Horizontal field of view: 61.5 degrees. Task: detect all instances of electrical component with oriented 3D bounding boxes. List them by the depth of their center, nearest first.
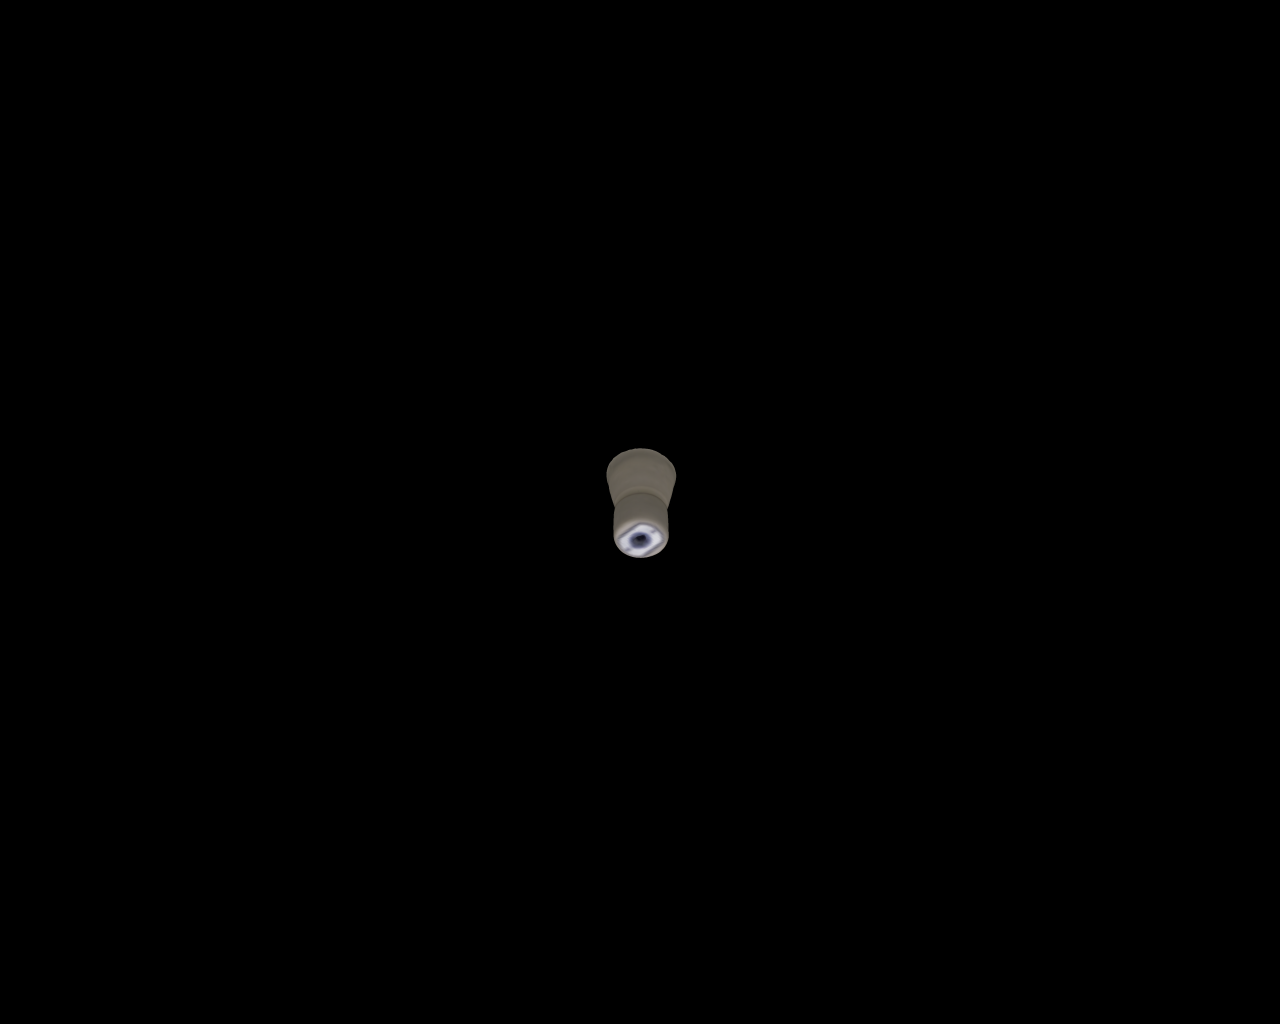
[{"bbox_3d":[0.001,-0.003,0.650,0.044,0.044,0.065,0,41,0],"label":"electrical component"}]
